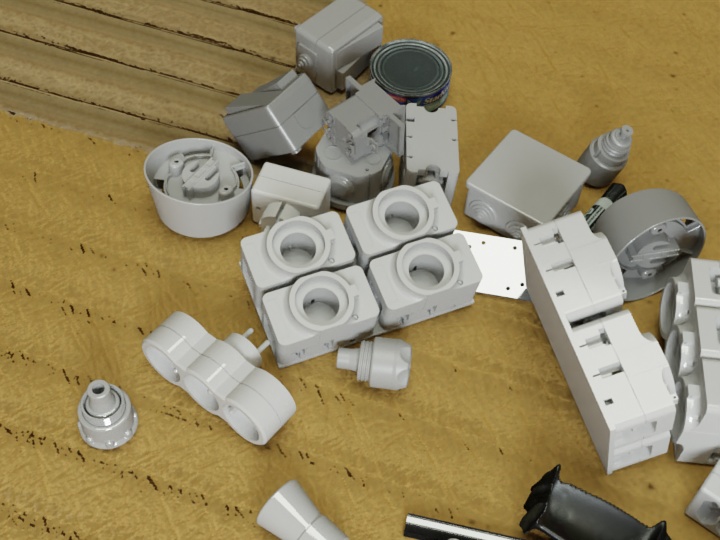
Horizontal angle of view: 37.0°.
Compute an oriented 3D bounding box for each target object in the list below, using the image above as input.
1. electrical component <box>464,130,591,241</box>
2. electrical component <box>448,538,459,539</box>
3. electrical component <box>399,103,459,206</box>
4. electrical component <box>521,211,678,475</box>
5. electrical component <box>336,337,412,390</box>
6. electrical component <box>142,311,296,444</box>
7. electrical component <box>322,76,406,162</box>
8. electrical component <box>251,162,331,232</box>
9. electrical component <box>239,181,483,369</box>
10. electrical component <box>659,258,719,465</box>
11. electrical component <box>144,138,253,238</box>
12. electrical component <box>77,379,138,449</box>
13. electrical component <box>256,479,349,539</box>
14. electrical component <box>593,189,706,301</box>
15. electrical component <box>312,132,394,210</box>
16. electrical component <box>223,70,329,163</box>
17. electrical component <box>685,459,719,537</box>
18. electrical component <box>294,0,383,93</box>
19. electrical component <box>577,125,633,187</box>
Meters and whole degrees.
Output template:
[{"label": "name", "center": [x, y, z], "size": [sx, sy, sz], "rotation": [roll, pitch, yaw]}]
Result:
[{"label": "electrical component", "center": [0.157, -0.074, 1.023], "size": [0.100, 0.048, 0.099], "rotation": [31, 58, 19]}, {"label": "electrical component", "center": [0.066, 0.233, 0.800], "size": [0.035, 0.035, 0.061], "rotation": [22, 57, 13]}, {"label": "electrical component", "center": [0.066, -0.108, 1.037], "size": [0.050, 0.055, 0.089], "rotation": [4, 53, -3]}, {"label": "electrical component", "center": [0.195, 0.057, 0.878], "size": [0.060, 0.105, 0.186], "rotation": [-19, 60, 1]}, {"label": "electrical component", "center": [0.012, 0.077, 0.907], "size": [0.062, 0.043, 0.043], "rotation": [6, 53, 4]}, {"label": "electrical component", "center": [-0.107, 0.078, 0.895], "size": [0.138, 0.052, 0.074], "rotation": [33, 59, 20]}, {"label": "electrical component", "center": [0.003, -0.137, 1.001], "size": [0.064, 0.042, 0.081], "rotation": [-32, 60, -22]}, {"label": "electrical component", "center": [-0.070, -0.051, 0.995], "size": [0.066, 0.047, 0.076], "rotation": [15, 54, 8]}, {"label": "electrical component", "center": [0.000, 0.000, 0.937], "size": [0.186, 0.060, 0.105], "rotation": [-18, 68, -14]}, {"label": "electrical component", "center": [0.290, 0.075, 0.894], "size": [0.062, 0.089, 0.150], "rotation": [6, 53, 1]}, {"label": "electrical component", "center": [-0.149, -0.080, 1.002], "size": [0.099, 0.064, 0.099], "rotation": [1, 54, -2]}, {"label": "electrical component", "center": [-0.205, 0.110, 0.860], "size": [0.048, 0.062, 0.048], "rotation": [1, 53, -2]}, {"label": "electrical component", "center": [-0.041, 0.197, 0.818], "size": [0.065, 0.044, 0.044], "rotation": [39, 61, 18]}, {"label": "electrical component", "center": [0.258, -0.022, 0.961], "size": [0.099, 0.099, 0.064], "rotation": [-5, 48, -7]}, {"label": "electrical component", "center": [-0.006, -0.100, 1.033], "size": [0.080, 0.051, 0.080], "rotation": [1, 53, -2]}, {"label": "electrical component", "center": [-0.086, -0.149, 1.041], "size": [0.096, 0.061, 0.061], "rotation": [-3, 37, 51]}, {"label": "electrical component", "center": [0.315, 0.179, 0.844], "size": [0.083, 0.047, 0.076], "rotation": [34, 59, 20]}, {"label": "electrical component", "center": [-0.024, -0.232, 1.122], "size": [0.061, 0.061, 0.096], "rotation": [37, 60, 22]}, {"label": "electrical component", "center": [0.241, -0.113, 1.042], "size": [0.040, 0.078, 0.040], "rotation": [7, 61, -13]}]
